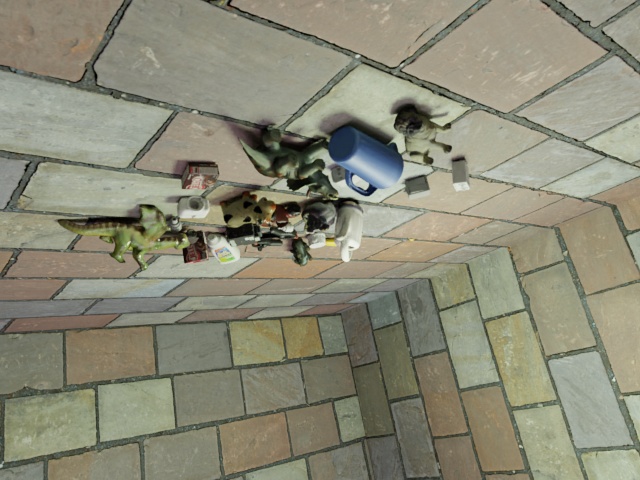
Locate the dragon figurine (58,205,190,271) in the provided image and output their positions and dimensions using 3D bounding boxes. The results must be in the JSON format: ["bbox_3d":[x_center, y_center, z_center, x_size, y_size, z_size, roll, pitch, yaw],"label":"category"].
[{"bbox_3d":[-0.618,-0.039,1.714,0.240,0.125,0.406,-43,132,20],"label":"dragon figurine"}]

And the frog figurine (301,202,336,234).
[{"bbox_3d":[0.006,-0.098,1.953,0.135,0.122,0.162,-36,-173,36],"label":"frog figurine"}]

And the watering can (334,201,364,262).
[{"bbox_3d":[0.104,-0.045,1.940,0.104,0.227,0.343,4,164,9],"label":"watering can"}]
